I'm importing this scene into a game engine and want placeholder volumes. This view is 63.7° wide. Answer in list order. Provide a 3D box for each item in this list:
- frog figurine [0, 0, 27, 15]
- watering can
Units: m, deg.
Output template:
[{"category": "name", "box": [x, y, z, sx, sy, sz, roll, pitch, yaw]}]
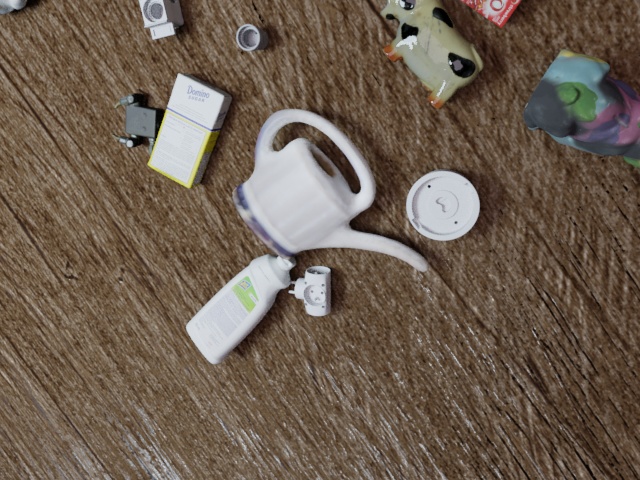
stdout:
[{"category": "frog figurine", "box": [-0.553, -0.474, 0.896, 0.161, 0.121, 0.138, -37, 85, -15]}, {"category": "watering can", "box": [0.003, -0.042, 0.840, 0.222, 0.105, 0.346, -35, 95, 22]}]
